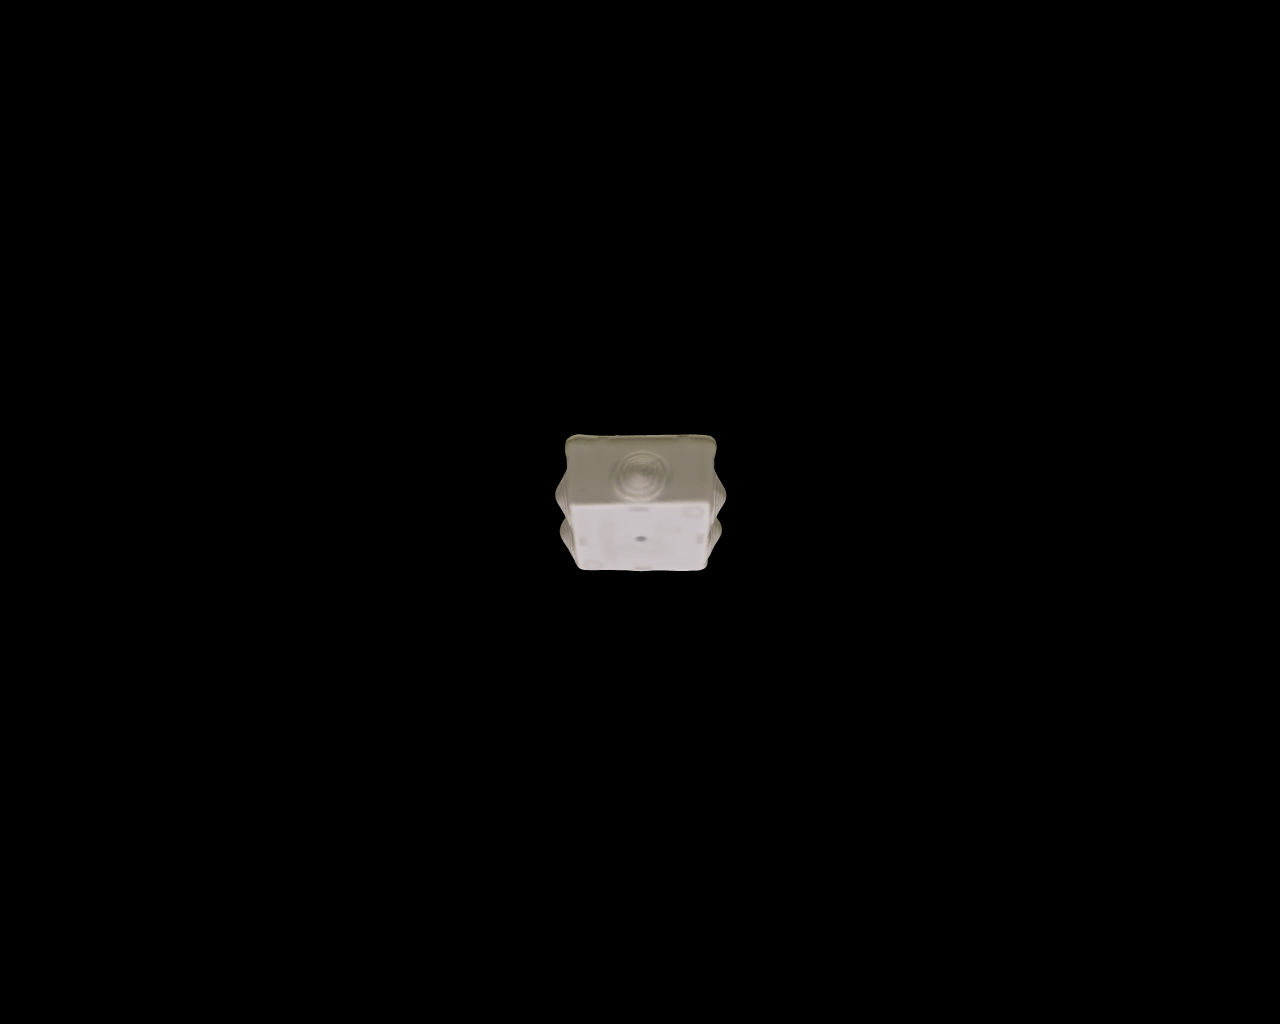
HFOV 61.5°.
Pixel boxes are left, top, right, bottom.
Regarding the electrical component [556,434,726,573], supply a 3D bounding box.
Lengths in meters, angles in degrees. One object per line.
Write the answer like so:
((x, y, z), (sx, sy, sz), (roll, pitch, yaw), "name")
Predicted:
((0.001, -0.003, 0.650), (0.100, 0.048, 0.099), (0, -32, 0), "electrical component")
